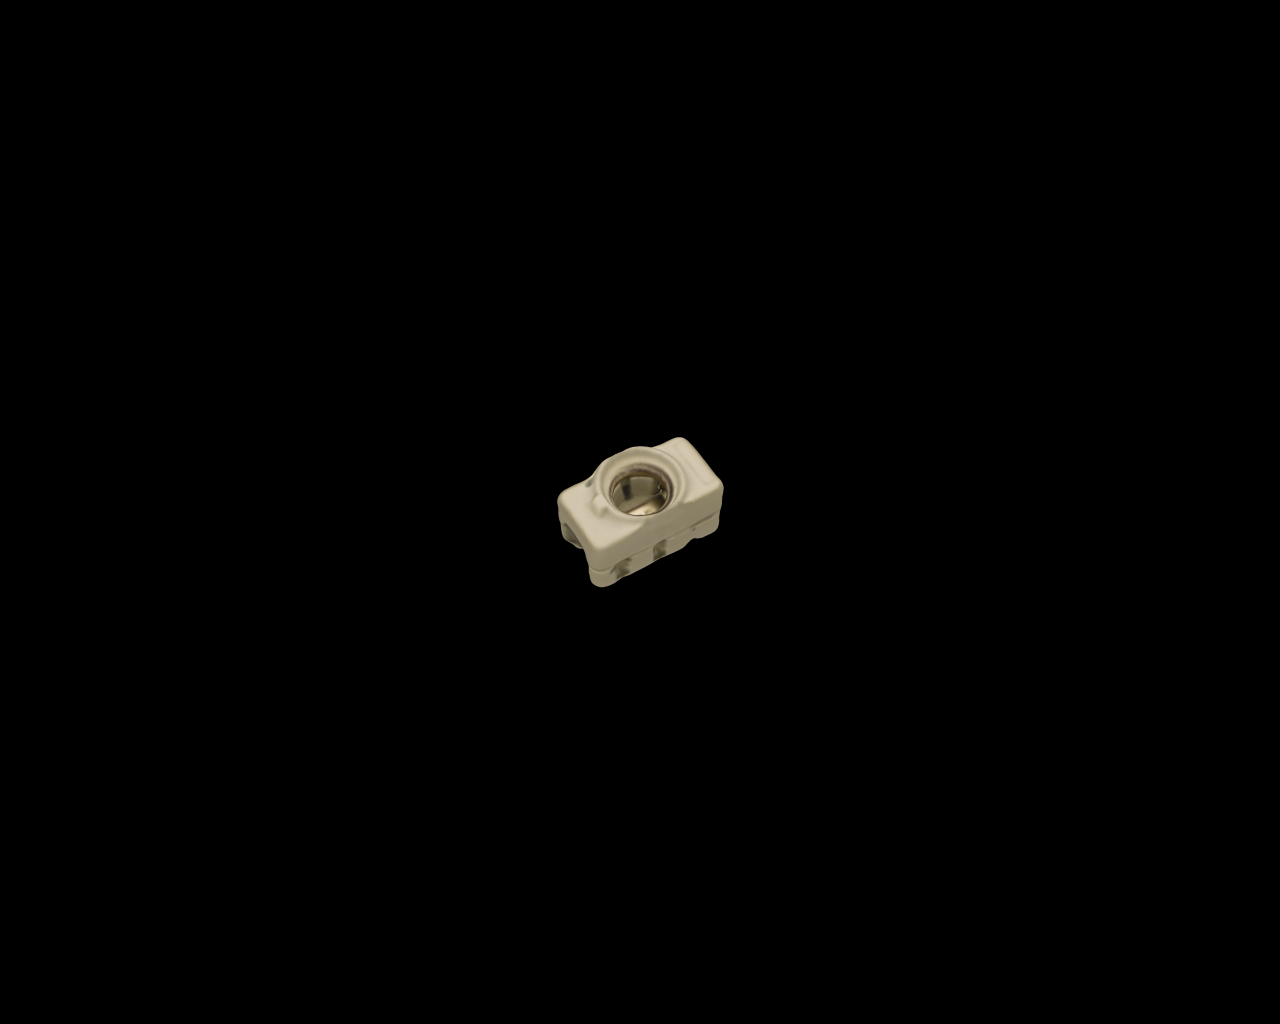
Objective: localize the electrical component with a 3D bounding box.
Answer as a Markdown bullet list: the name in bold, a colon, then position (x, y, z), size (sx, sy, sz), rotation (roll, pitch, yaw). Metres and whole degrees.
- **electrical component**: position (0.001, -0.003, 0.650), size (0.090, 0.050, 0.055), rotation (-26, -30, -16)
